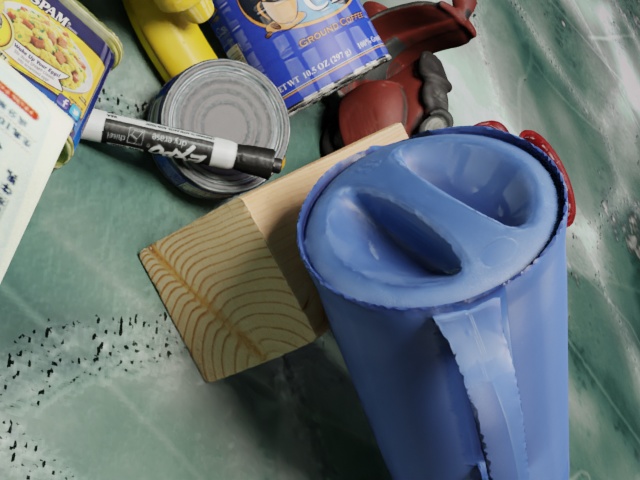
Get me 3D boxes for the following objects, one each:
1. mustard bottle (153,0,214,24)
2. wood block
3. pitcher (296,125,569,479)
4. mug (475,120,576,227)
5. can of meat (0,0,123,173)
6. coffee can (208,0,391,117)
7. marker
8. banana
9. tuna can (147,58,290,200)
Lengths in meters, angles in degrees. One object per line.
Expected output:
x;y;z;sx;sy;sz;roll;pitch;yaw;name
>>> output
-0.111;-0.197;0.602;0.191;0.058;0.096;55;13;-45;mustard bottle
-0.005;0.001;0.685;0.205;0.090;0.091;-32;95;-55;wood block
0.079;0.073;0.587;0.149;0.145;0.243;-51;141;-32;pitcher
0.162;-0.050;0.949;0.117;0.082;0.093;59;35;-7;mug
-0.163;-0.094;0.564;0.102;0.058;0.084;41;42;-30;can of meat
-0.027;-0.164;0.750;0.140;0.103;0.102;61;34;-5;coffee can
-0.081;-0.056;0.625;0.121;0.020;0.020;12;52;-9;marker
-0.085;-0.127;0.708;0.069;0.037;0.198;-34;97;-54;banana
-0.063;-0.069;0.665;0.086;0.034;0.086;1;87;-22;tuna can
